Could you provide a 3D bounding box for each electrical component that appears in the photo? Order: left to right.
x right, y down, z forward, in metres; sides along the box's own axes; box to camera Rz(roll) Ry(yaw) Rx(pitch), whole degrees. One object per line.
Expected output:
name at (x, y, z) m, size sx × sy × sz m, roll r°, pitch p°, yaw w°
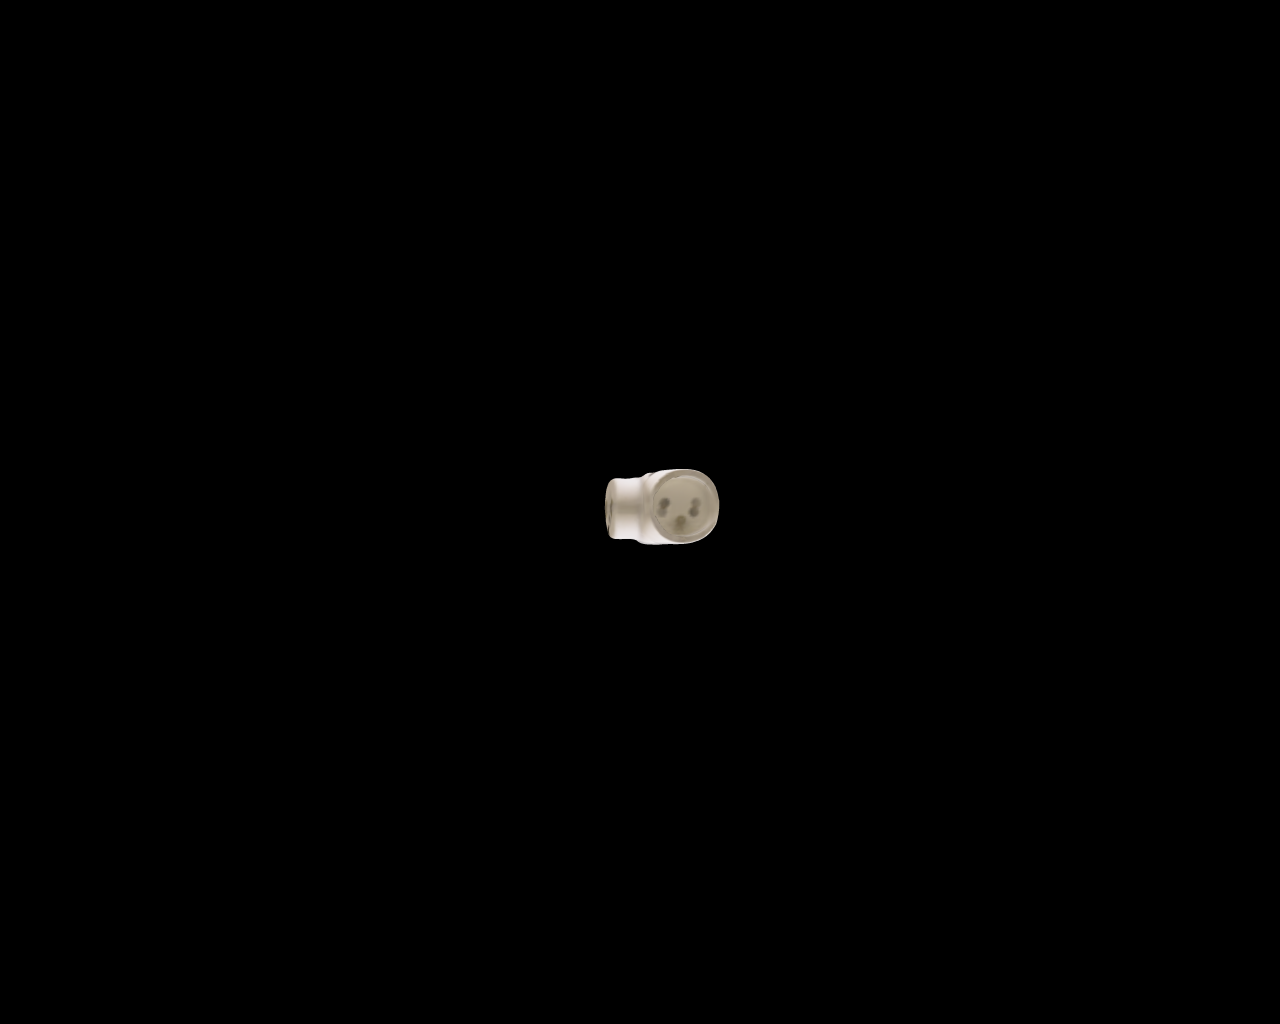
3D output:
electrical component at (0.001, -0.003, 0.650) m, size 0.079 × 0.044 × 0.077 m, roll 0°, pitch -2°, yaw -11°
